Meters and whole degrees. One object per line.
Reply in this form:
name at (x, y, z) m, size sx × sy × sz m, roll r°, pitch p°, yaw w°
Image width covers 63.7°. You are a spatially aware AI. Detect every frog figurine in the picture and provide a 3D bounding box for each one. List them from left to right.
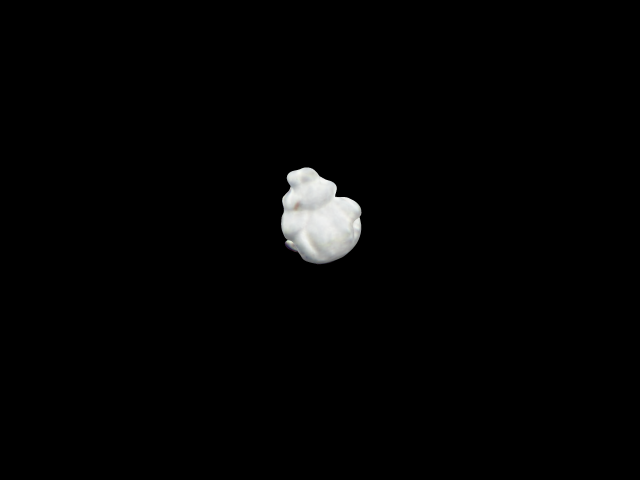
frog figurine at (0.003, -0.043, 0.850) m, size 0.137 × 0.155 × 0.125 m, roll -8°, pitch 45°, yaw -8°
